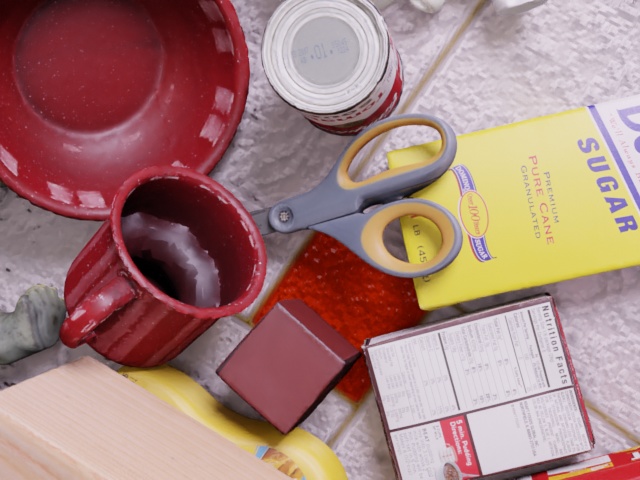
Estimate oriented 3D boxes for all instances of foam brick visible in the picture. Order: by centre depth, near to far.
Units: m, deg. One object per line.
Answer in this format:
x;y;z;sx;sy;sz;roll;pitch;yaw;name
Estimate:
-0.015;0.069;0.599;0.051;0.078;0.053;42;95;8;foam brick

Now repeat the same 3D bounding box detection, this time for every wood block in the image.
-0.073;0.152;0.526;0.206;0.090;0.090;28;108;17;wood block

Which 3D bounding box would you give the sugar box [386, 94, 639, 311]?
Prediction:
0.133;-0.023;0.592;0.176;0.048;0.093;-13;86;10;sugar box

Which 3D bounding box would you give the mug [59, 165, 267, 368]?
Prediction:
-0.095;0.024;0.580;0.093;0.117;0.082;48;132;0;mug

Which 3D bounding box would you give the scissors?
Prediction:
-0.004;0.001;0.600;0.202;0.016;0.096;-30;79;25;scissors

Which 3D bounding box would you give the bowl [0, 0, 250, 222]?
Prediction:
-0.124;-0.095;0.605;0.161;0.055;0.162;-10;116;-22;bowl

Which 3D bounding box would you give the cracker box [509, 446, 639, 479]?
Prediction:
0.173;0.226;0.572;0.164;0.072;0.214;-17;88;9;cracker box

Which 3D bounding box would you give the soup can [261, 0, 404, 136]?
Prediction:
0.009;-0.095;0.583;0.068;0.102;0.068;0;90;8;soup can

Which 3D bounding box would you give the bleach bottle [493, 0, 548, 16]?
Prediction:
0.071;-0.247;0.591;0.102;0.068;0.251;-15;89;-4;bleach bottle

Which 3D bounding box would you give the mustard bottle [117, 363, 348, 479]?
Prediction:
-0.042;0.147;0.612;0.192;0.058;0.096;24;101;8;mustard bottle

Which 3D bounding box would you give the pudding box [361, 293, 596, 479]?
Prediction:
0.088;0.087;0.603;0.113;0.039;0.090;-15;87;6;pudding box
